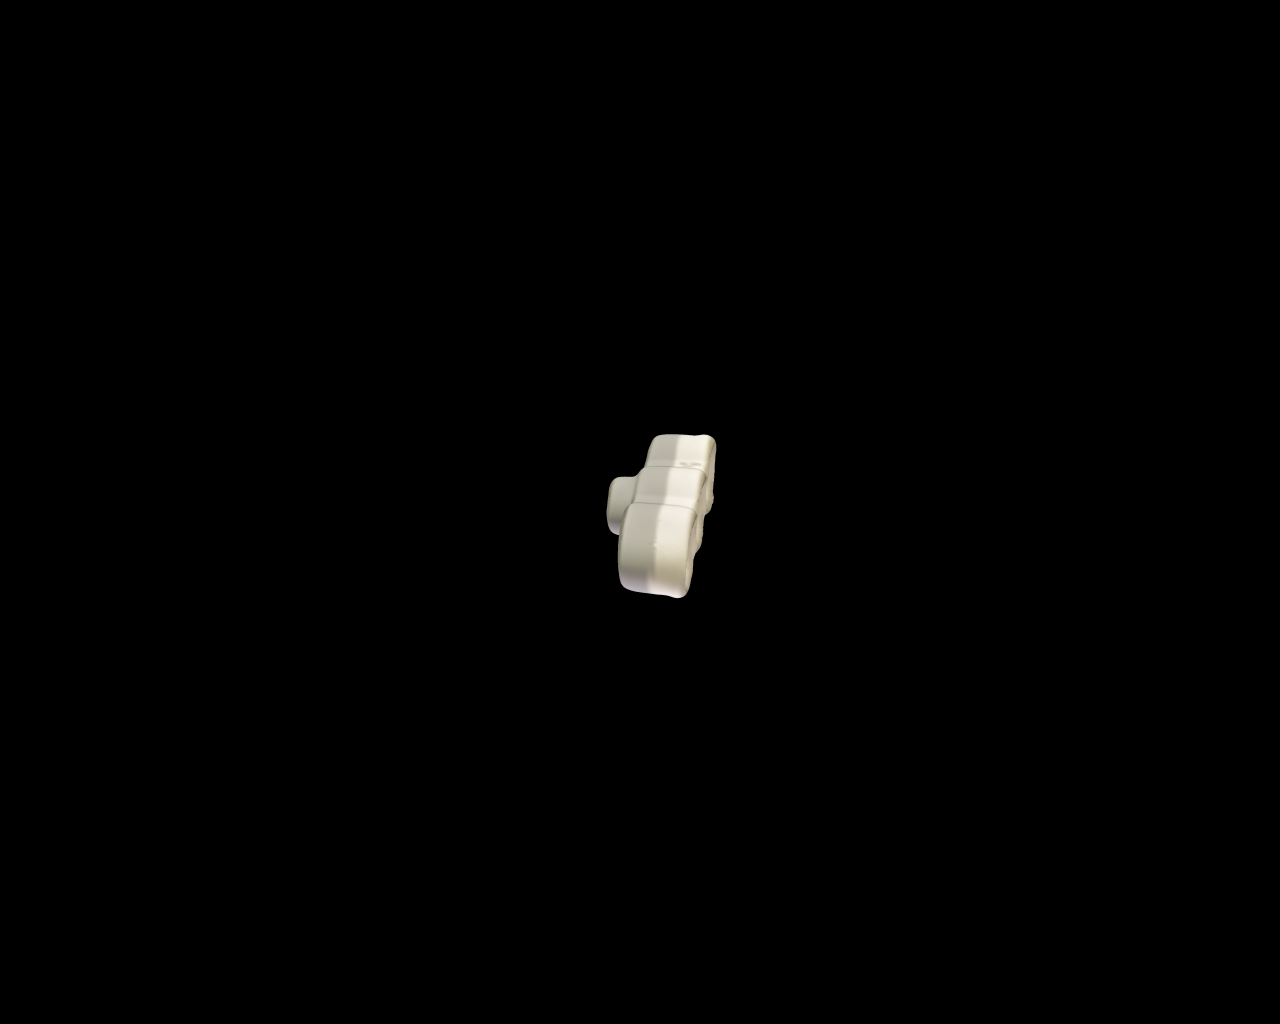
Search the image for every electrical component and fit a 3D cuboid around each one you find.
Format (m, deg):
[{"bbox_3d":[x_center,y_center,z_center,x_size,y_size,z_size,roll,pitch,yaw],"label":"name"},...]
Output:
[{"bbox_3d":[0.001,-0.003,0.650,0.074,0.052,0.138,6,33,9],"label":"electrical component"}]
